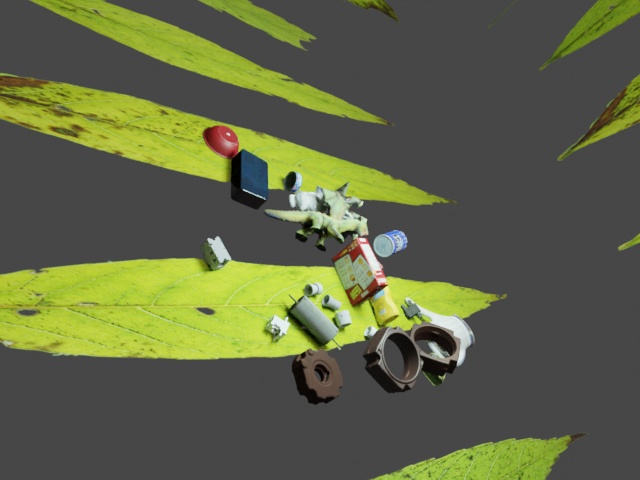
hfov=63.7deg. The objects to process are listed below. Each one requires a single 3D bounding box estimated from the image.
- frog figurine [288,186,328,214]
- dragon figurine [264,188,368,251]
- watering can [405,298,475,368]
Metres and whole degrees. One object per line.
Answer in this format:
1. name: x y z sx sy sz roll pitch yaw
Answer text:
1. frog figurine: -0.049 -0.148 2.132 0.160 0.140 0.120 -20 -30 -17
2. dragon figurine: 0.006 -0.102 2.031 0.410 0.248 0.119 28 -36 -4
3. watering can: 0.521 0.374 2.204 0.225 0.354 0.102 -9 -33 -33
